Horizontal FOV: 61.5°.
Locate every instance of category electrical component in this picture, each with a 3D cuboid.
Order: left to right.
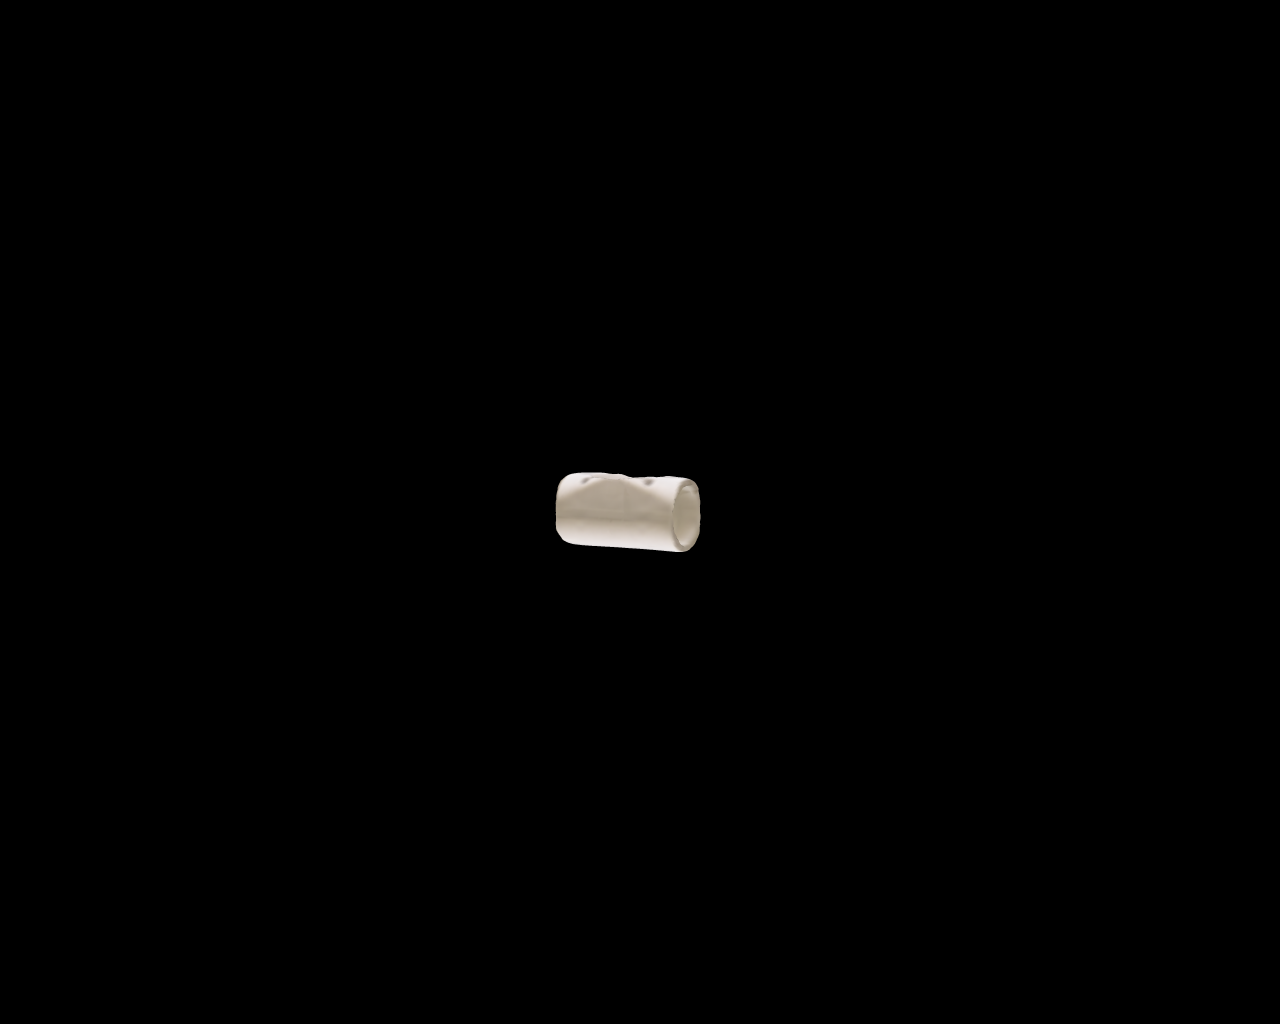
[{"bbox_3d":[0.001,-0.003,0.650,0.077,0.044,0.079,3,8,26],"label":"electrical component"}]
